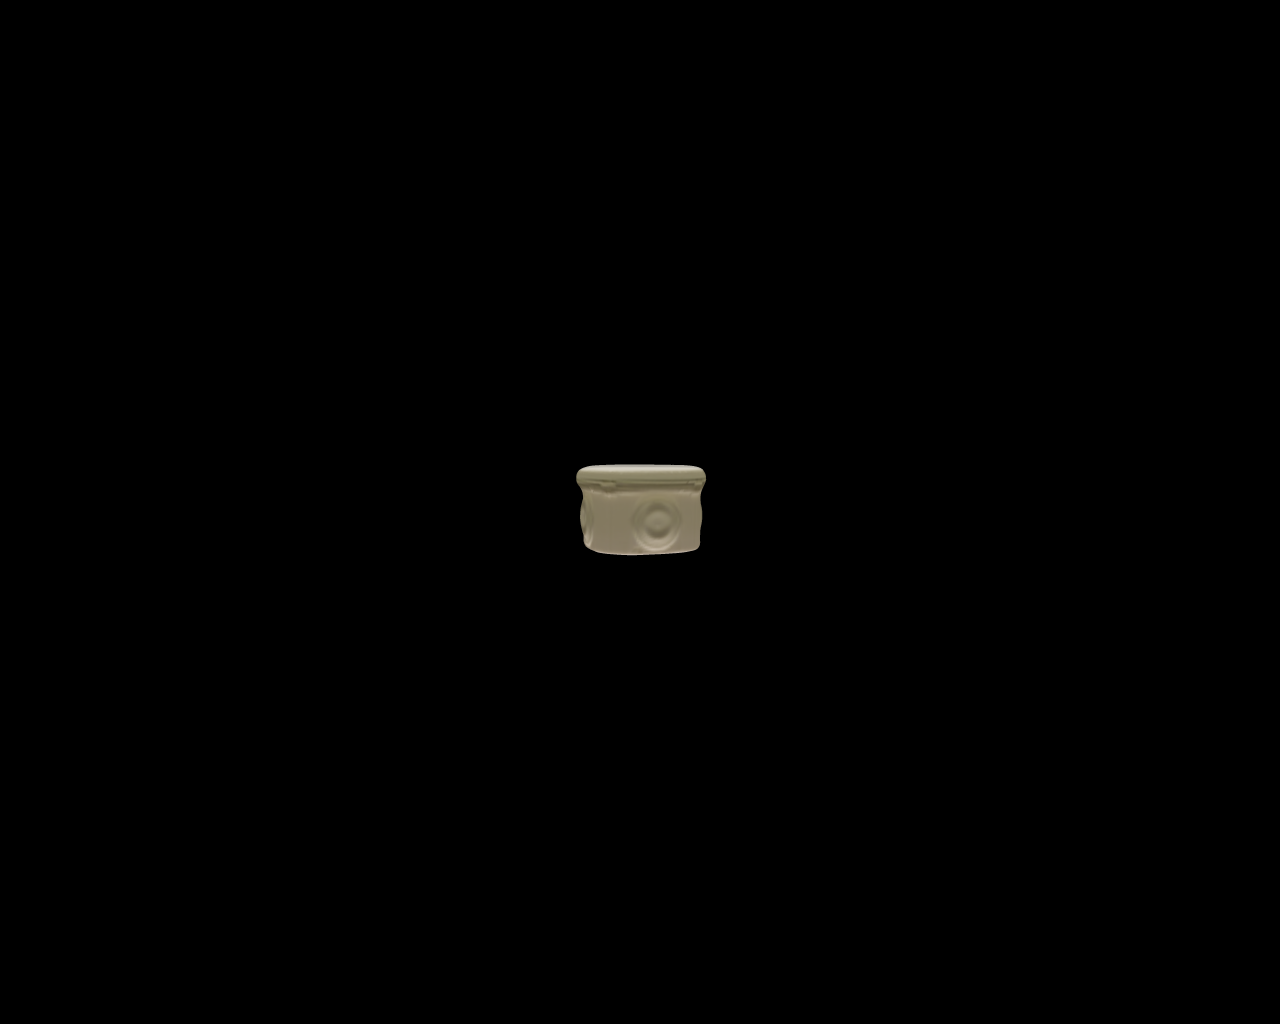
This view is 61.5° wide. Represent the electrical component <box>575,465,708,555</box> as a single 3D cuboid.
[{"bbox_3d":[0.001,-0.003,0.650,0.080,0.051,0.080,0,4,0],"label":"electrical component"}]
